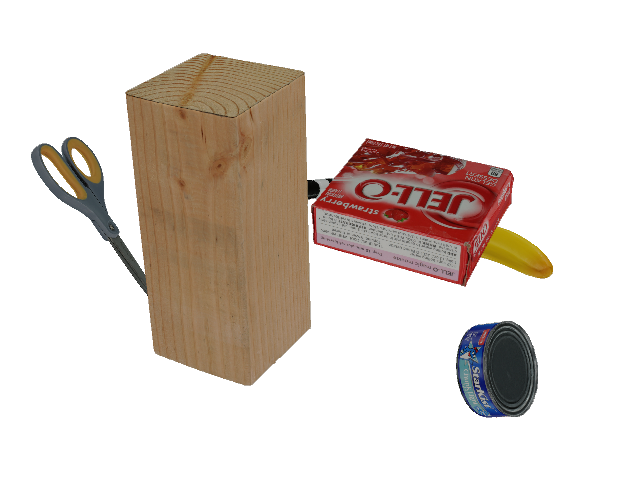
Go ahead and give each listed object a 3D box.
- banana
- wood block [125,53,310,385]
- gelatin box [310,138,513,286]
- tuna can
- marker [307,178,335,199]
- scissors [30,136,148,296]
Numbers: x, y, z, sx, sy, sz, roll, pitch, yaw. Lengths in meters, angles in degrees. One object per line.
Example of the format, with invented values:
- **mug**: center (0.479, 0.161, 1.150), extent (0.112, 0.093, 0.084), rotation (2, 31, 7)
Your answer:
- **banana**: center (0.164, 0.005, 1.153), extent (0.198, 0.037, 0.069), rotation (10, 38, 29)
- **wood block**: center (-0.067, -0.014, 0.754), extent (0.090, 0.206, 0.090), rotation (15, 33, 27)
- **gelatin box**: center (0.050, -0.018, 0.573), extent (0.089, 0.030, 0.073), rotation (15, 40, 21)
- **tuna can**: center (0.159, 0.116, 0.960), extent (0.034, 0.086, 0.085), rotation (-11, -7, 42)
- **marker**: center (0.014, -0.047, 0.944), extent (0.020, 0.020, 0.120), rotation (0, 4, 40)
- **scissors**: center (-0.216, -0.027, 1.089), extent (0.016, 0.201, 0.096), rotation (-28, 25, 25)
